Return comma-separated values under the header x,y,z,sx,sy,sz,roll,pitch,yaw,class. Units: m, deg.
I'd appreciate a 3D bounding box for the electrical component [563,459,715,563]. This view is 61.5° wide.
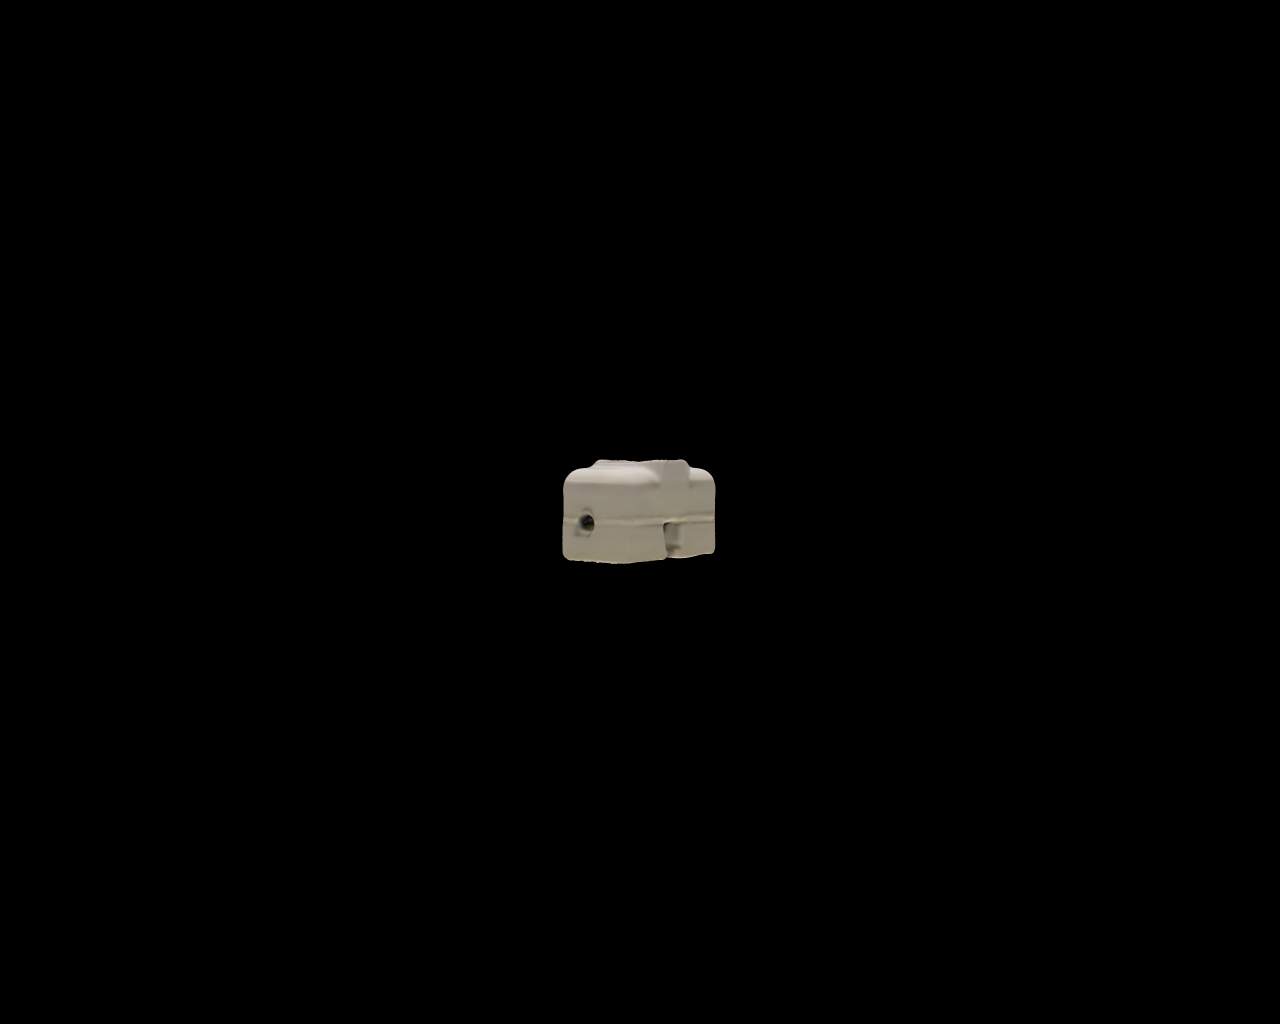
x,y,z,sx,sy,sz,roll,pitch,yaw,class
0.001,-0.003,0.650,0.054,0.059,0.095,2,3,43,electrical component
